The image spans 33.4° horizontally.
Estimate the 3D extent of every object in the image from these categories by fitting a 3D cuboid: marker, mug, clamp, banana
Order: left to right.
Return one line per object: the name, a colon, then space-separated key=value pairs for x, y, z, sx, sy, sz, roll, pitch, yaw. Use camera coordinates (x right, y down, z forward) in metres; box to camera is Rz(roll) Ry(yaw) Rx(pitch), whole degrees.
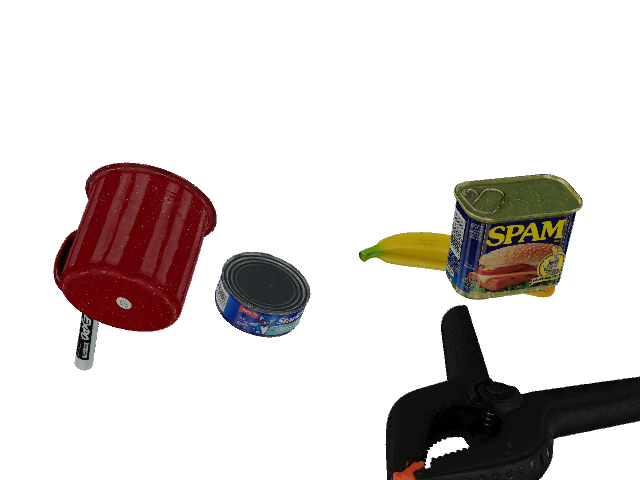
marker: x=-0.235 y=0.083 z=1.090 sx=0.020 sy=0.121 sz=0.020 roll=11 pitch=35 yaw=-8
mug: x=-0.134 y=0.009 z=0.720 sx=0.117 sy=0.081 sz=0.093 roll=-7 pitch=-37 yaw=28
banana: x=0.142 y=0.023 z=1.096 sx=0.198 sy=0.037 sz=0.069 roll=9 pitch=35 yaw=11
clamp: x=0.096 y=0.098 z=0.632 sx=0.165 sy=0.036 sz=0.209 roll=20 pitch=30 yaw=39

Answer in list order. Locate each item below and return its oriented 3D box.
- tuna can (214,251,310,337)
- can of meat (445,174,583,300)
tuna can: x=-0.055 y=0.051 z=1.000 sx=0.086 sy=0.034 sz=0.086 roll=15 pitch=35 yaw=-11
can of meat: x=0.157 y=-0.002 z=0.886 sx=0.102 sy=0.084 sz=0.057 roll=-6 pitch=36 yaw=-15
